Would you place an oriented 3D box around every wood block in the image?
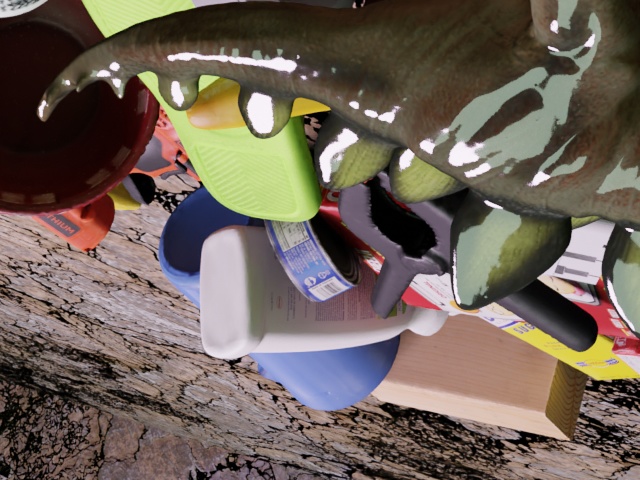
[{"bbox_3d":[0.144,0.121,1.033,0.206,0.091,0.090,7,158,33],"label":"wood block"}]

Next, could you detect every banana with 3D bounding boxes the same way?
[{"bbox_3d":[0.026,-0.081,0.588,0.197,0.037,0.070,2,132,-31],"label":"banana"}]

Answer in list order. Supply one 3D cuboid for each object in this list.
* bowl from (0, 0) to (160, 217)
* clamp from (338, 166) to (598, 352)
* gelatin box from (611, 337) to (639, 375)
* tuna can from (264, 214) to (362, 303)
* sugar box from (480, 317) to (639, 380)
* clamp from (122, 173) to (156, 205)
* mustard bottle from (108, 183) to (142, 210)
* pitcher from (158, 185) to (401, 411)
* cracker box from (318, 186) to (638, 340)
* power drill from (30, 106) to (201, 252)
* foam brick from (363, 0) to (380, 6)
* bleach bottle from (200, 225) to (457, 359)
[{"bbox_3d":[-0.184,-0.097,0.677,0.162,0.162,0.055,25,-179,-14],"label":"bowl"},{"bbox_3d":[0.079,0.006,0.653,0.165,0.036,0.210,10,152,28],"label":"clamp"},{"bbox_3d":[0.258,0.069,0.801,0.030,0.073,0.089,0,154,48],"label":"gelatin box"},{"bbox_3d":[-0.005,0.001,0.765,0.034,0.086,0.086,-28,143,15],"label":"tuna can"},{"bbox_3d":[0.200,0.063,0.888,0.176,0.048,0.093,25,161,-19],"label":"sugar box"},{"bbox_3d":[-0.165,-0.083,0.844,0.171,0.039,0.120,32,140,-24],"label":"clamp"},{"bbox_3d":[-0.246,-0.065,0.959,0.192,0.058,0.096,4,157,40],"label":"mustard bottle"},{"bbox_3d":[-0.026,0.045,0.963,0.145,0.149,0.242,25,166,42],"label":"pitcher"},{"bbox_3d":[0.126,-0.005,0.734,0.214,0.072,0.164,7,156,36],"label":"cracker box"},{"bbox_3d":[-0.125,-0.051,0.799,0.188,0.057,0.184,-19,139,27],"label":"power drill"},{"bbox_3d":[0.052,-0.102,0.528,0.051,0.078,0.053,11,157,26],"label":"foam brick"},{"bbox_3d":[0.024,0.048,0.866,0.250,0.102,0.068,7,166,-38],"label":"bleach bottle"}]
